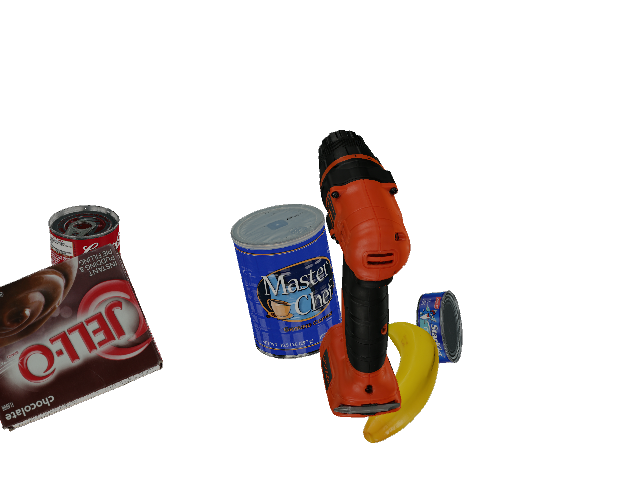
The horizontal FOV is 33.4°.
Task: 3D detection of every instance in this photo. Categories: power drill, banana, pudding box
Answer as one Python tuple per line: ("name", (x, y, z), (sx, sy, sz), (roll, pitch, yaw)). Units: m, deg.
("power drill", (0.027, 0.025, 0.820), (0.057, 0.188, 0.184), (-4, 30, -4))
("banana", (0.081, 0.129, 1.025), (0.070, 0.037, 0.197), (-23, 20, 15))
("pudding box", (-0.174, 0.066, 0.719), (0.113, 0.090, 0.039), (-23, -11, -10))

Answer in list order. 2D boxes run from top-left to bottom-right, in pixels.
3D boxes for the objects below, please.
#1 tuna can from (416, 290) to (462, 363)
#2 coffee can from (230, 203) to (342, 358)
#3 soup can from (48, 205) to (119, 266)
("tuna can", (0.142, 0.103, 1.269), (0.034, 0.086, 0.086), (-6, -2, 22))
("coffee can", (-0.035, 0.044, 1.175), (0.103, 0.140, 0.103), (-9, 24, 4))
("soup can", (-0.232, 0.025, 1.060), (0.068, 0.102, 0.068), (2, 27, -1))
